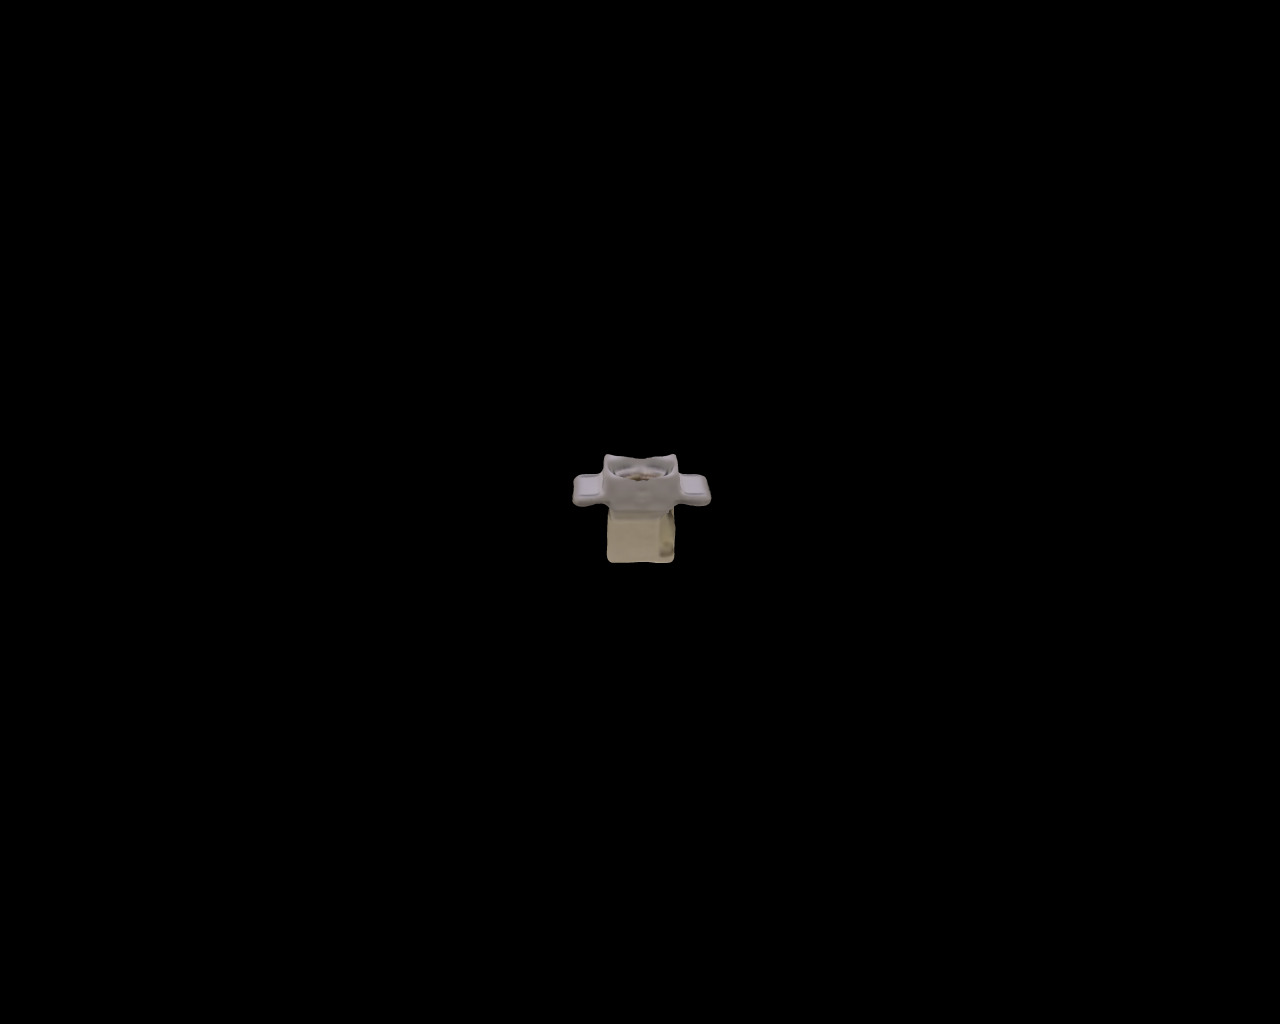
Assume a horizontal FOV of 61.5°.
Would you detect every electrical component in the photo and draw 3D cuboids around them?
[{"bbox_3d":[0.001,-0.003,0.650,0.081,0.063,0.042,0,24,0],"label":"electrical component"}]
